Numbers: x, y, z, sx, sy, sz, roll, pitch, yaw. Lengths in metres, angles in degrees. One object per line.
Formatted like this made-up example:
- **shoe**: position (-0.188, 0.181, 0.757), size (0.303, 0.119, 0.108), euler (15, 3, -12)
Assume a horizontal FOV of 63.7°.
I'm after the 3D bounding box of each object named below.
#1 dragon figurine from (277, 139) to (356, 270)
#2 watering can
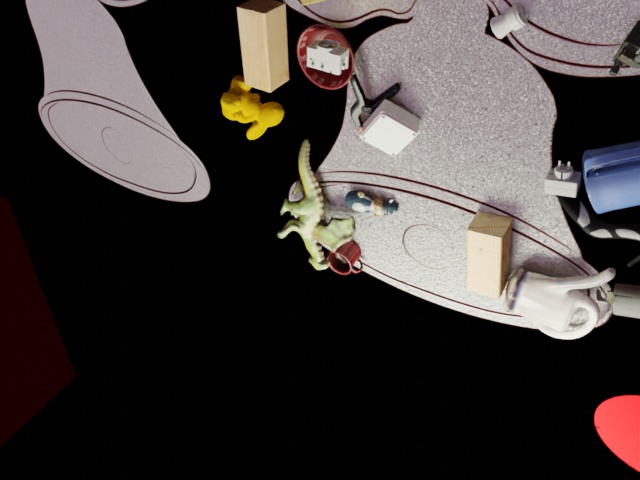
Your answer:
- **dragon figurine**: position (0.005, -0.078, 1.556), size (0.244, 0.124, 0.401), euler (25, 123, 18)
- **watering can**: position (0.580, 0.135, 1.276), size (0.225, 0.106, 0.339), euler (22, 148, 23)
